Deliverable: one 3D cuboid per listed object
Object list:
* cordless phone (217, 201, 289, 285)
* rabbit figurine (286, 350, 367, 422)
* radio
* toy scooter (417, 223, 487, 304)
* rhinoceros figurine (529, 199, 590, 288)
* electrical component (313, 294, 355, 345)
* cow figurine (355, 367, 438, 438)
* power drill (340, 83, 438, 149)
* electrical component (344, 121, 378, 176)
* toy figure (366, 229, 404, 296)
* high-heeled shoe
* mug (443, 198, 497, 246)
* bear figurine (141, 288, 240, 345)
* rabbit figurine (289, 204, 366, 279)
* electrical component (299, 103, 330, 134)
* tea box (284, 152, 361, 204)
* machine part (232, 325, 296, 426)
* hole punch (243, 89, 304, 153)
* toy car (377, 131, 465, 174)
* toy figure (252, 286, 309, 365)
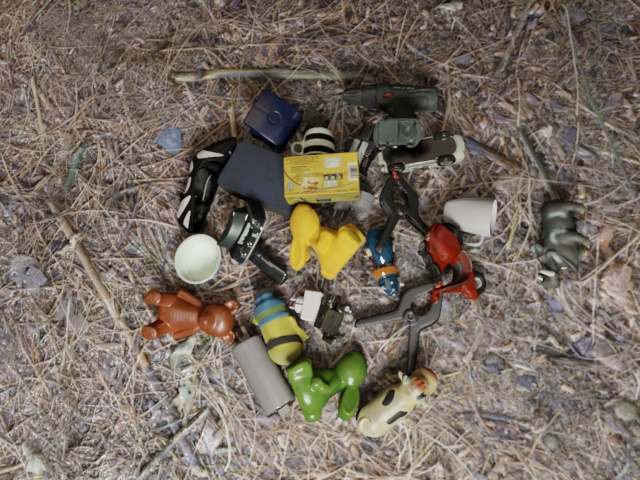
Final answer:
[{"bbox_3d":[-0.135,0.012,1.258,0.184,0.089,0.146,39,121,11],"label":"cordless phone"},{"bbox_3d":[0.029,0.303,1.145,0.170,0.121,0.159,-23,67,-7],"label":"rabbit figurine"},{"bbox_3d":[-0.122,-0.145,1.315,0.230,0.073,0.131,23,82,17],"label":"radio"},{"bbox_3d":[0.263,0.059,1.132,0.135,0.075,0.184,-30,88,-26],"label":"toy scooter"},{"bbox_3d":[0.497,0.006,1.119,0.112,0.073,0.190,4,77,14],"label":"rhinoceros figurine"},{"bbox_3d":[0.032,0.181,1.200,0.045,0.078,0.102,15,73,42],"label":"electrical component"},{"bbox_3d":[0.156,0.329,1.099,0.195,0.127,0.085,-39,74,5],"label":"cow figurine"},{"bbox_3d":[0.159,-0.294,1.243,0.232,0.085,0.207,0,37,6],"label":"power drill"},{"bbox_3d":[0.099,-0.221,1.289,0.075,0.047,0.119,18,81,17],"label":"electrical component"},{"bbox_3d":[0.145,0.052,1.206,0.064,0.057,0.154,-15,78,15],"label":"toy figure"},{"bbox_3d":[-0.274,-0.134,1.333,0.248,0.086,0.145,-46,51,18],"label":"high-heeled shoe"},{"bbox_3d":[0.325,-0.043,1.178,0.107,0.080,0.109,10,87,28],"label":"mug"},{"bbox_3d":[-0.296,0.183,1.251,0.196,0.132,0.120,9,90,22],"label":"bear figurine"},{"bbox_3d":[-0.003,-0.004,1.227,0.173,0.122,0.162,42,112,0],"label":"rabbit figurine"},{"bbox_3d":[-0.009,-0.299,1.349,0.063,0.021,0.094,36,86,19],"label":"electrical component"},{"bbox_3d":[0.005,-0.138,1.214,0.170,0.068,0.098,-2,77,7],"label":"tea box"},{"bbox_3d":[-0.127,0.303,1.203,0.079,0.079,0.243,-34,72,4],"label":"machine part"},{"bbox_3d":[-0.118,-0.299,1.345,0.116,0.092,0.142,31,82,15],"label":"hole punch"},{"bbox_3d":[0.233,-0.201,1.247,0.202,0.056,0.073,-7,81,14],"label":"toy car"},{"bbox_3d":[-0.101,0.195,1.215,0.082,0.089,0.180,-44,68,49],"label":"toy figure"}]
